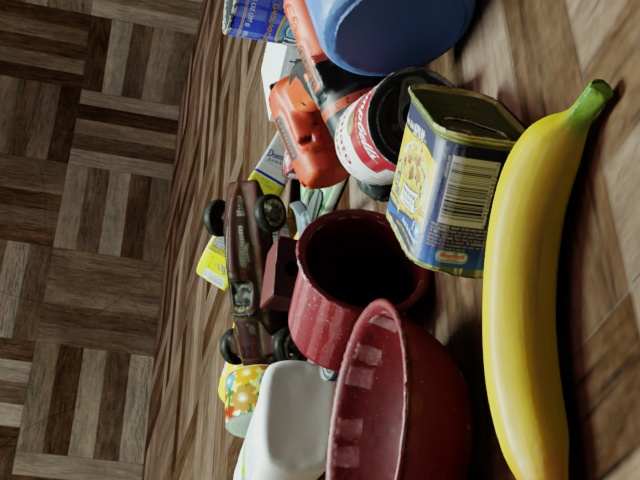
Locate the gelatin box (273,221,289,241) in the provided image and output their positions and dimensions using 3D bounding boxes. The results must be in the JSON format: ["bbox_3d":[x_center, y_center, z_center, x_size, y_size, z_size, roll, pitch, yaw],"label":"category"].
[{"bbox_3d":[-0.053,0.017,1.144,0.030,0.073,0.089,-137,57,-76],"label":"gelatin box"}]

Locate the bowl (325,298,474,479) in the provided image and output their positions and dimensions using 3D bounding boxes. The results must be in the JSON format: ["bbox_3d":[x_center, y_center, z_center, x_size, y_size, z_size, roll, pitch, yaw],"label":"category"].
[{"bbox_3d":[0.050,0.118,0.636,0.162,0.055,0.162,-171,90,-78],"label":"bowl"}]

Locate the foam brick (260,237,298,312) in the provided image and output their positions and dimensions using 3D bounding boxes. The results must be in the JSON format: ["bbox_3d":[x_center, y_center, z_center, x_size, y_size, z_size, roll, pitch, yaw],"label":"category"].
[{"bbox_3d":[-0.007,0.034,0.907,0.051,0.078,0.053,127,150,-69],"label":"foam brick"}]

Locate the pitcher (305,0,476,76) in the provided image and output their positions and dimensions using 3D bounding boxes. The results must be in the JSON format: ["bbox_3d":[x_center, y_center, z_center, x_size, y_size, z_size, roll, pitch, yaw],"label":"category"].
[{"bbox_3d":[0.038,-0.244,0.755,0.149,0.144,0.243,119,145,-52],"label":"pitcher"}]

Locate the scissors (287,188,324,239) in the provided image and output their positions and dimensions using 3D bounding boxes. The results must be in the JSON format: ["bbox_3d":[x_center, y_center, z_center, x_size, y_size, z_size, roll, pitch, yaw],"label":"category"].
[{"bbox_3d":[-0.007,0.001,0.995,0.202,0.016,0.096,-172,70,-80],"label":"scissors"}]

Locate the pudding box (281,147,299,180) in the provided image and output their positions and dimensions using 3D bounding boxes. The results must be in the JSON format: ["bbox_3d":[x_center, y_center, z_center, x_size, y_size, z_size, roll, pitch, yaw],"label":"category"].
[{"bbox_3d":[-0.010,-0.120,1.047,0.090,0.039,0.113,158,120,-77],"label":"pudding box"}]

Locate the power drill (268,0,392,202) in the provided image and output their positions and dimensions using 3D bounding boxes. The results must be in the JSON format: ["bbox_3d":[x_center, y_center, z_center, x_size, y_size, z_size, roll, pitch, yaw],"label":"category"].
[{"bbox_3d":[0.012,-0.101,0.882,0.188,0.057,0.184,130,122,-74],"label":"power drill"}]

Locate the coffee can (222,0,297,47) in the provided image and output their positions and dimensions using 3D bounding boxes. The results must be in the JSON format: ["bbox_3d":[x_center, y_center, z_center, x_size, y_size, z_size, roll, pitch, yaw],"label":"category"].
[{"bbox_3d":[-0.008,-0.220,0.947,0.103,0.140,0.103,-171,90,-79],"label":"coffee can"}]

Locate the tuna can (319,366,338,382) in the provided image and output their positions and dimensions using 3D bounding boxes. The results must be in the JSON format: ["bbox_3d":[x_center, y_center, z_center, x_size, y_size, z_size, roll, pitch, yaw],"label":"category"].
[{"bbox_3d":[0.025,0.070,0.838,0.086,0.033,0.086,-172,90,-78],"label":"tuna can"}]

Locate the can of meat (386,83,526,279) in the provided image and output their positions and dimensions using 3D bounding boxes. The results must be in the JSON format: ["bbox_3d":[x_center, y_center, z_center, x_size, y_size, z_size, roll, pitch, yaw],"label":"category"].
[{"bbox_3d":[0.077,-0.036,0.621,0.102,0.057,0.084,-107,26,-65],"label":"can of meat"}]

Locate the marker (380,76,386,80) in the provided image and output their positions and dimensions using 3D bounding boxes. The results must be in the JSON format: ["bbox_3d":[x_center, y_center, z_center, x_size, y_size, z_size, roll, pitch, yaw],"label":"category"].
[{"bbox_3d":[0.061,-0.180,0.885,0.020,0.020,0.121,130,147,-68],"label":"marker"}]

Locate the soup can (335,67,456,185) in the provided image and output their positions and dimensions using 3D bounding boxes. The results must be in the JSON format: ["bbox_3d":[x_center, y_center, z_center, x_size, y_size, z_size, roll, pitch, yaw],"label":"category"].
[{"bbox_3d":[0.053,-0.075,0.734,0.102,0.068,0.068,167,111,-78],"label":"soup can"}]

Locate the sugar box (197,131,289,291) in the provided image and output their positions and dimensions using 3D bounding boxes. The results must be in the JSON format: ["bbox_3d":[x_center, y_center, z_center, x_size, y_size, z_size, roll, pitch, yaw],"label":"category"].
[{"bbox_3d":[-0.078,-0.035,1.231,0.176,0.048,0.093,-59,2,-25],"label":"sugar box"}]

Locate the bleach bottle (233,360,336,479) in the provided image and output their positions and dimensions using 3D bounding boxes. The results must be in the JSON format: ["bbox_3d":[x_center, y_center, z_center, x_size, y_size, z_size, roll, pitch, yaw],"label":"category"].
[{"bbox_3d":[-0.043,0.200,1.001,0.251,0.068,0.102,117,160,-62],"label":"bleach bottle"}]

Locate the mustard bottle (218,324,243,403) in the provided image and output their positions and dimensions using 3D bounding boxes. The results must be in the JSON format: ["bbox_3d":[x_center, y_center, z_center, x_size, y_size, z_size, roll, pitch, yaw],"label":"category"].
[{"bbox_3d":[-0.072,0.091,1.217,0.096,0.058,0.192,-108,28,-79],"label":"mustard bottle"}]

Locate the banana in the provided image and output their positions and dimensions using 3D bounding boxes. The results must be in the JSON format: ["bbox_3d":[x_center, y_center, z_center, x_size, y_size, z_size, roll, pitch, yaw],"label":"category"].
[{"bbox_3d":[0.101,0.024,0.508,0.070,0.037,0.198,147,131,-77],"label":"banana"}]

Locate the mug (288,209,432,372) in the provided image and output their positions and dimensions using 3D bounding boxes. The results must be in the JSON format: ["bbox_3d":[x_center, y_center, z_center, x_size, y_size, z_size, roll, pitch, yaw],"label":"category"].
[{"bbox_3d":[0.030,0.047,0.738,0.117,0.093,0.082,48,145,27],"label":"mug"}]
